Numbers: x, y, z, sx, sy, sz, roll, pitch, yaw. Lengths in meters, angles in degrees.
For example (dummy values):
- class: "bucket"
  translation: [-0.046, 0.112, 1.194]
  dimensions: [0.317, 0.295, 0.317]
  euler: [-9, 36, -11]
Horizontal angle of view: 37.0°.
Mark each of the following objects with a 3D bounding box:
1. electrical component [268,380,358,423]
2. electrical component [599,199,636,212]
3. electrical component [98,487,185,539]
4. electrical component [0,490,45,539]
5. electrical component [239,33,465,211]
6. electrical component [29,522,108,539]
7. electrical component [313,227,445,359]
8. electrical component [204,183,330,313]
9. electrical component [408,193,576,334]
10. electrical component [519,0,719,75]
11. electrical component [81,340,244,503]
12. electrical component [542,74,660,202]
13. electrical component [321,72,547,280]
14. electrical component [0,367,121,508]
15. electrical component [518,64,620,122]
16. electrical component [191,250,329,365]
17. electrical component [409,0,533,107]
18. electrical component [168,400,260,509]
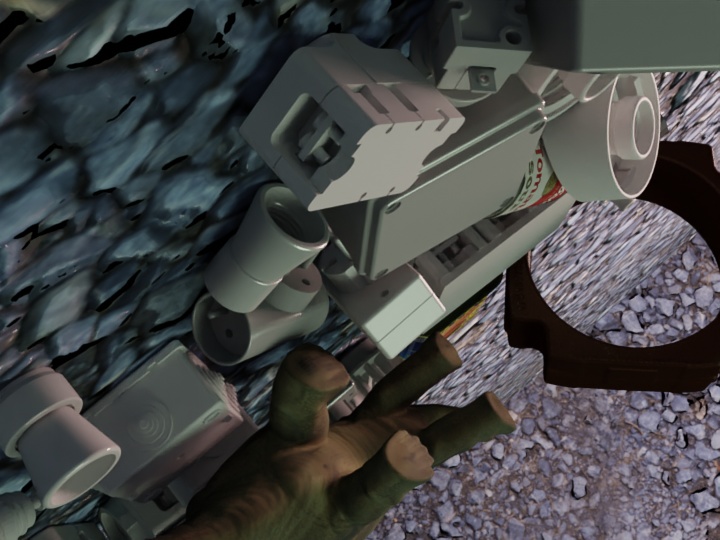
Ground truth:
- class: "electrical component"
  translation: [-0.027, 0.122, 0.919]
  dimensions: [0.066, 0.076, 0.047]
  euler: [-40, 165, -7]
- class: "electrical component"
  translation: [0.241, -0.084, 1.048]
  dimensions: [0.043, 0.062, 0.043]
  euler: [-39, 165, -12]
- class: "electrical component"
  translation: [-0.124, 0.220, 0.803]
  dimensions: [0.062, 0.150, 0.089]
  euler: [-34, 163, -33]
- class: "electrical component"
  translation: [-0.207, 0.142, 0.588]
  dimensions: [0.078, 0.040, 0.040]
  euler: [-24, 157, -50]
- class: "electrical component"
  translation: [-0.004, -0.067, 0.478]
  dimensions: [0.050, 0.055, 0.089]
  euler: [-50, 163, 28]
- class: "electrical component"
  translation: [-0.209, 0.223, 0.775]
  dimensions: [0.054, 0.059, 0.095]
  euler: [-42, 165, 1]
- class: "electrical component"
  translation: [0.000, 0.000, 0.667]
  dimensions: [0.047, 0.083, 0.075]
  euler: [-41, 127, -4]
- class: "electrical component"
  translation: [-0.052, -0.008, 0.558]
  dimensions: [0.065, 0.044, 0.044]
  euler: [-46, 166, 33]
- class: "electrical component"
  translation: [0.088, -0.033, 0.803]
  dimensions: [0.150, 0.061, 0.089]
  euler: [-36, 164, -21]
- class: "electrical component"
  translation: [0.132, -0.123, 0.502]
  dimensions: [0.109, 0.056, 0.108]
  euler: [-3, -166, -8]
- class: "electrical component"
  translation: [-0.123, 0.096, 0.656]
  dimensions: [0.100, 0.048, 0.099]
  euler: [-39, 166, -7]
- class: "electrical component"
  translation: [0.153, -0.093, 0.696]
  dimensions: [0.099, 0.064, 0.099]
  euler: [-10, 103, -54]
- class: "electrical component"
  translation: [0.037, -0.058, 0.592]
  dimensions: [0.109, 0.056, 0.108]
  euler: [-30, 163, -14]
- class: "electrical component"
  translation: [-0.151, 0.082, 0.528]
  dimensions: [0.045, 0.055, 0.045]
  euler: [-39, 165, -12]
- class: "electrical component"
  translation: [0.119, -0.129, 0.609]
  dimensions: [0.108, 0.060, 0.108]
  euler: [-38, 165, -12]
- class: "electrical component"
  translation: [-0.048, 0.013, 0.622]
  dimensions: [0.077, 0.043, 0.079]
  euler: [-20, 153, -55]
- class: "electrical component"
  translation: [0.051, -0.108, 0.510]
  dimensions: [0.048, 0.066, 0.055]
  euler: [1, 159, -15]
- class: "electrical component"
  translation: [-0.109, 0.128, 0.755]
  dimensions: [0.062, 0.061, 0.096]
  euler: [-36, 164, -22]
